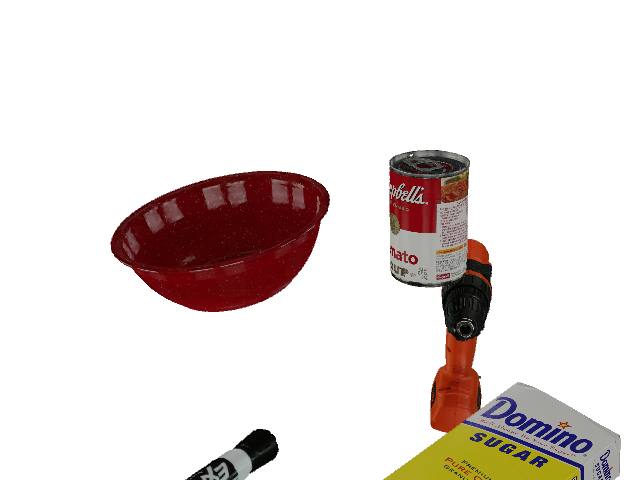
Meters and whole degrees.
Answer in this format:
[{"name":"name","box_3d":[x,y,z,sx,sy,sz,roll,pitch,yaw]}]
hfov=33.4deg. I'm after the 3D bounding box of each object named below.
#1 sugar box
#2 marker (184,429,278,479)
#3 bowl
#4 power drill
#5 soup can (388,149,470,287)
[{"name":"sugar box","box_3d":[0.112,0.169,0.722,0.176,0.048,0.093,-32,38,-28]},{"name":"marker","box_3d":[-0.059,0.124,0.531,0.020,0.020,0.120,0,15,32]},{"name":"bowl","box_3d":[-0.067,0.006,0.781,0.162,0.055,0.162,-10,25,5]},{"name":"power drill","box_3d":[0.153,0.112,1.152,0.057,0.188,0.184,7,25,8]},{"name":"soup can","box_3d":[0.093,-0.019,0.913,0.068,0.102,0.068,-1,22,0]}]
